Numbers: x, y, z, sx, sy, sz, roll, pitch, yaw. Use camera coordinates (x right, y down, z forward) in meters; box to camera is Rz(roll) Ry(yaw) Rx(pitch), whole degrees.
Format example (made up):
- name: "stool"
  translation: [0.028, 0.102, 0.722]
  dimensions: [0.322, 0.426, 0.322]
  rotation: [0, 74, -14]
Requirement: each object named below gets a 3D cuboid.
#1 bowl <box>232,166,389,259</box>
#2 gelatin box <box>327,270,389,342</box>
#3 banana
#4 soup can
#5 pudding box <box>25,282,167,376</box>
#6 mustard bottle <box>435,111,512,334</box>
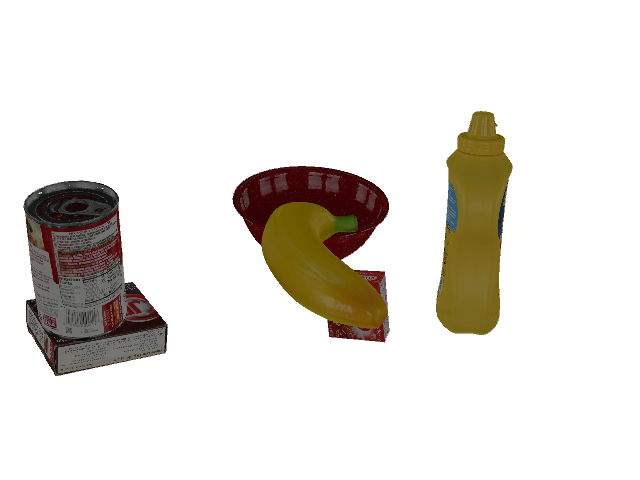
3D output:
- name: "bowl"
  translation: [-0.011, -0.020, 1.110]
  dimensions: [0.162, 0.055, 0.162]
  rotation: [3, 30, -2]
- name: "gelatin box"
  translation: [0.044, 0.080, 1.315]
  dimensions: [0.073, 0.089, 0.030]
  rotation: [4, 29, 18]
- name: "banana"
  translation: [-0.002, 0.007, 0.673]
  dimensions: [0.069, 0.037, 0.198]
  rotation: [-3, 19, -2]
- name: "soup can"
  translation: [-0.181, 0.016, 0.797]
  dimensions: [0.068, 0.102, 0.068]
  rotation: [1, 30, -1]
- name: "pudding box"
  translation: [-0.214, 0.083, 1.022]
  dimensions: [0.113, 0.039, 0.090]
  rotation: [-12, 30, -28]
- name: "mustard bottle"
  translation: [0.137, -0.020, 0.952]
  dimensions: [0.058, 0.192, 0.096]
  rotation: [4, 19, 6]
